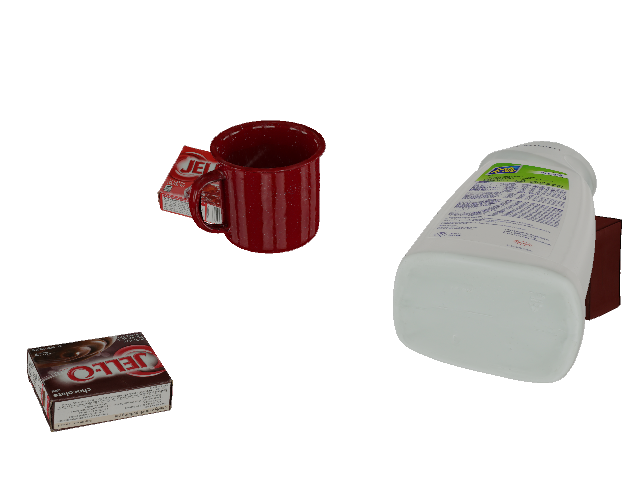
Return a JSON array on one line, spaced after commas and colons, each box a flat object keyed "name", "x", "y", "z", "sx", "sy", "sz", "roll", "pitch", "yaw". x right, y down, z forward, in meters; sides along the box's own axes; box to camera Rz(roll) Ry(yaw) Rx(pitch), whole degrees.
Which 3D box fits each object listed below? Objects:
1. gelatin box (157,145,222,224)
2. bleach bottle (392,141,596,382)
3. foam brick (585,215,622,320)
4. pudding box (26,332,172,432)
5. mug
[{"name": "gelatin box", "x": -0.108, "y": -0.054, "z": 1.067, "sx": 0.089, "sy": 0.073, "sz": 0.030, "roll": 15, "pitch": -43, "yaw": 7}, {"name": "bleach bottle", "x": 0.127, "y": -0.008, "z": 0.645, "sx": 0.103, "sy": 0.068, "sz": 0.250, "roll": 11, "pitch": 26, "yaw": 20}, {"name": "foam brick", "x": 0.217, "y": 0.021, "z": 0.894, "sx": 0.053, "sy": 0.078, "sz": 0.051, "roll": 11, "pitch": 22, "yaw": 43}, {"name": "pudding box", "x": -0.201, "y": 0.126, "z": 0.969, "sx": 0.113, "sy": 0.039, "sz": 0.090, "roll": -9, "pitch": 28, "yaw": -25}, {"name": "mug", "x": -0.052, "y": -0.039, "z": 0.869, "sx": 0.117, "sy": 0.081, "sz": 0.093, "roll": -19, "pitch": 35, "yaw": -27}]
